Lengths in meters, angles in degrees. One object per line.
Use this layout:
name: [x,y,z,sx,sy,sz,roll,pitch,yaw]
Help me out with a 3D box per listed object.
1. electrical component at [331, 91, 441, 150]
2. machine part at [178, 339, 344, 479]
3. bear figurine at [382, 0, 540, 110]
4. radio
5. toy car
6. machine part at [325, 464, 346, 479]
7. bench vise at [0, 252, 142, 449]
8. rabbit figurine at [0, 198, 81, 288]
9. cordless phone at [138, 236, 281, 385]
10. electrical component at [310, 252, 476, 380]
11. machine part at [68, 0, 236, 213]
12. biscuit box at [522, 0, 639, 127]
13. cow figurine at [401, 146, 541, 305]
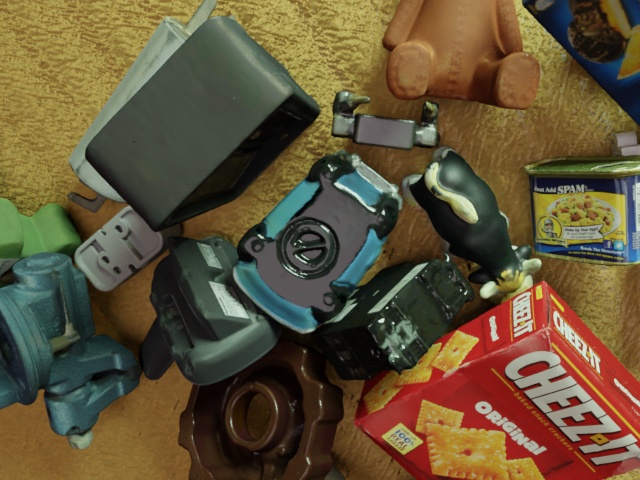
electrical component: [0.061,-0.105,0.484,0.102,0.078,0.045,8,103,6]
machine part: [-0.060,0.176,0.536,0.179,0.056,0.179,-12,66,28]
bear figurine: [0.120,-0.210,0.427,0.120,0.132,0.195,9,111,1]
radio: [-0.073,-0.089,0.432,0.131,0.229,0.073,-43,95,10]
toy car: [-0.001,-0.002,0.505,0.109,0.103,0.161,36,91,-1]
machine part: [-0.027,0.350,0.568,0.201,0.087,0.201,48,111,23]
bench vise: [-0.301,0.133,0.510,0.129,0.240,0.223,29,125,33]
rabbit figurine: [-0.361,-0.022,0.566,0.159,0.121,0.170,-41,77,22]
cordless phone: [-0.133,0.099,0.539,0.184,0.088,0.147,-55,49,24]
electrical component: [0.060,0.073,0.499,0.115,0.134,0.058,-36,95,-28]
machine part: [-0.162,-0.119,0.514,0.079,0.079,0.243,40,105,-3]
biscuit box: [0.239,-0.145,0.399,0.202,0.063,0.059,32,147,-22]
cow figurine: [0.146,-0.005,0.487,0.068,0.098,0.167,-38,95,8]
